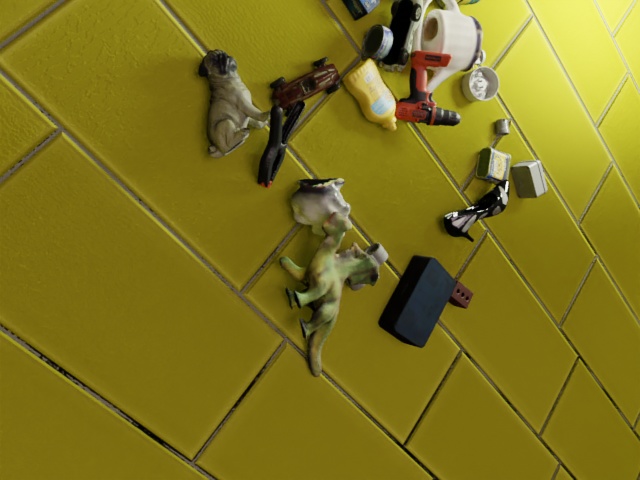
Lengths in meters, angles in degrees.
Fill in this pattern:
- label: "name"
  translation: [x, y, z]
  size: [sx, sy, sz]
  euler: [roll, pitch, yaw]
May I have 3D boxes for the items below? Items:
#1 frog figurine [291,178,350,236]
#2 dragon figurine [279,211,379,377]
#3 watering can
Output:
- label: "frog figurine"
  translation: [0.004, -0.061, 1.217]
  size: [0.137, 0.124, 0.157]
  euler: [-6, 105, 2]
- label: "dragon figurine"
  translation: [0.042, 0.118, 1.219]
  size: [0.244, 0.124, 0.402]
  euler: [-22, 119, -19]
- label: "watering can"
  translation: [0.341, -0.509, 1.434]
  size: [0.225, 0.105, 0.344]
  euler: [-5, 105, -30]
